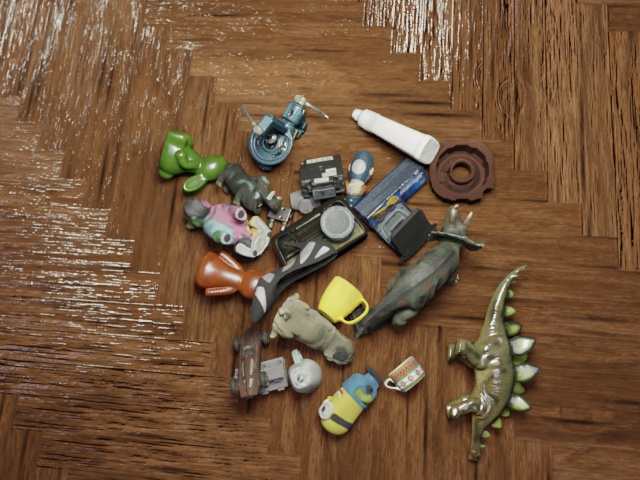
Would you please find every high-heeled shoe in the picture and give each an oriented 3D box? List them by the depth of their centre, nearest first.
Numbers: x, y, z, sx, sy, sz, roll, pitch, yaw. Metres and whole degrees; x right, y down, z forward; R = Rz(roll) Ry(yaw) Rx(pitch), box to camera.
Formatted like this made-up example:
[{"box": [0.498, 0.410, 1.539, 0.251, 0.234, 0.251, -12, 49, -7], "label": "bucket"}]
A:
[{"box": [-0.060, 0.101, 1.274, 0.145, 0.086, 0.248, 16, 70, 19], "label": "high-heeled shoe"}]

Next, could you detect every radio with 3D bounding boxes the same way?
[{"box": [-0.003, -0.004, 1.378, 0.230, 0.073, 0.131, -32, 76, -3], "label": "radio"}]

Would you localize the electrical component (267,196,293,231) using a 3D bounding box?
[{"box": [-0.105, -0.070, 1.430, 0.063, 0.021, 0.094, 15, 78, 8], "label": "electrical component"}]

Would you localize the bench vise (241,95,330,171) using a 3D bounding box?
[{"box": [-0.108, -0.282, 1.379, 0.129, 0.240, 0.223, 45, 100, 9], "label": "bench vise"}]

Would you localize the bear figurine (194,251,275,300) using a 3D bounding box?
[{"box": [-0.214, 0.100, 1.368, 0.196, 0.132, 0.120, 16, 80, -10], "label": "bear figurine"}]

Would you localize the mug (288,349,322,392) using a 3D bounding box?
[{"box": [-0.041, 0.315, 1.291, 0.081, 0.107, 0.109, -15, 78, 0], "label": "mug"}]

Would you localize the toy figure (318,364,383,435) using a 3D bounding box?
[{"box": [0.075, 0.382, 1.279, 0.180, 0.082, 0.089, -40, 75, -7], "label": "toy figure"}]

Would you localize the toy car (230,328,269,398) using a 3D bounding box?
[{"box": [-0.168, 0.287, 1.284, 0.089, 0.053, 0.202, -10, 33, 3], "label": "toy car"}]

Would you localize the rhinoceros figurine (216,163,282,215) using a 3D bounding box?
[{"box": [-0.185, -0.130, 1.416, 0.190, 0.073, 0.112, 38, 84, 20], "label": "rhinoceros figurine"}]

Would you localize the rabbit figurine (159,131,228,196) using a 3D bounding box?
[{"box": [-0.336, -0.200, 1.438, 0.170, 0.121, 0.159, 17, 83, -6], "label": "rabbit figurine"}]

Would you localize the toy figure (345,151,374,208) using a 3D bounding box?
[{"box": [0.098, -0.157, 1.415, 0.064, 0.057, 0.154, 5, 76, 46], "label": "toy figure"}]

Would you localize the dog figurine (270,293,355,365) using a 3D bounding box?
[{"box": [-0.007, 0.223, 1.281, 0.191, 0.172, 0.121, 28, 92, 18], "label": "dog figurine"}]

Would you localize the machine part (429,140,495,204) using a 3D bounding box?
[{"box": [0.366, -0.174, 1.393, 0.179, 0.056, 0.179, -1, 78, 6], "label": "machine part"}]

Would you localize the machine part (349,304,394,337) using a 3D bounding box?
[{"box": [0.144, 0.189, 1.339, 0.139, 0.039, 0.084, -15, 71, 3], "label": "machine part"}]

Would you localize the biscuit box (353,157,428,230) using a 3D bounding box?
[{"box": [0.184, -0.121, 1.387, 0.202, 0.059, 0.063, -42, 51, -5], "label": "biscuit box"}]

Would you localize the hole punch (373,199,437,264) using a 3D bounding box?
[{"box": [0.210, -0.027, 1.356, 0.142, 0.115, 0.092, -47, 42, -8], "label": "hole punch"}]

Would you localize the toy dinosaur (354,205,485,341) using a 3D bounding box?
[{"box": [0.241, 0.084, 1.255, 0.131, 0.192, 0.405, 39, 65, 19], "label": "toy dinosaur"}]

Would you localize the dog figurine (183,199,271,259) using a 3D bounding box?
[{"box": [-0.256, -0.040, 1.401, 0.219, 0.191, 0.108, 18, 77, 43], "label": "dog figurine"}]

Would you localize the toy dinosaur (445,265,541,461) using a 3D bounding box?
[{"box": [0.404, 0.285, 1.263, 0.199, 0.105, 0.471, 7, 87, -1], "label": "toy dinosaur"}]

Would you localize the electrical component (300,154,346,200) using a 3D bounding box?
[{"box": [0.006, -0.159, 1.391, 0.115, 0.058, 0.134, -9, 40, 5], "label": "electrical component"}]
